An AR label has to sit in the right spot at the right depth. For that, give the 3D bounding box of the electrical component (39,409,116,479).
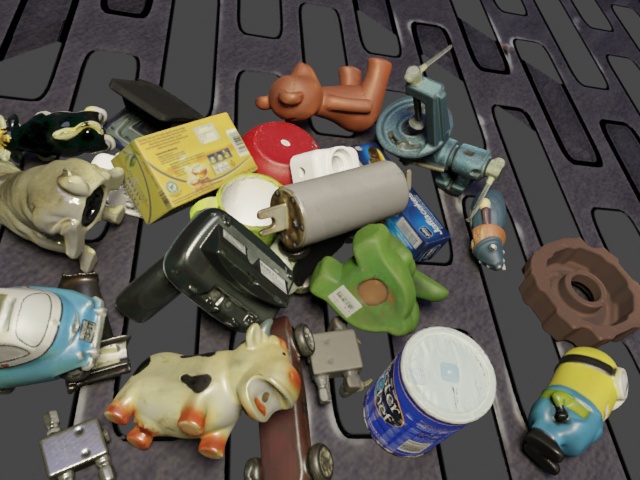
[{"bbox_3d":[-0.247,0.211,0.547,0.063,0.021,0.094,-19,61,-27],"label":"electrical component"}]

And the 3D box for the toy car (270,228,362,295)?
[{"bbox_3d":[-0.002,-0.002,0.735,0.056,0.073,0.202,18,47,32],"label":"toy car"}]

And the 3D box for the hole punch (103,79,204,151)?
[{"bbox_3d":[-0.251,-0.174,0.797,0.142,0.092,0.116,31,23,11],"label":"hole punch"}]

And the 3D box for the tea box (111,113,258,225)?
[{"bbox_3d":[-0.175,-0.099,0.717,0.169,0.068,0.098,-33,96,-49],"label":"tea box"}]

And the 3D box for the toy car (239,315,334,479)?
[{"bbox_3d":[-0.040,0.182,0.596,0.089,0.053,0.202,-22,53,17],"label":"toy car"}]

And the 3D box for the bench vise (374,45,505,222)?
[{"bbox_3d":[0.173,-0.164,0.815,0.224,0.240,0.129,38,78,29],"label":"bench vise"}]

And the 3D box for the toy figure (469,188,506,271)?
[{"bbox_3d":[0.260,-0.013,0.827,0.064,0.058,0.154,33,47,-18],"label":"toy figure"}]

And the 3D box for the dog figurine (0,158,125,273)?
[{"bbox_3d":[-0.344,-0.059,0.626,0.191,0.172,0.121,23,51,-4],"label":"dog figurine"}]

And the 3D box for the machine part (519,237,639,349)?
[{"bbox_3d":[0.387,0.079,0.799,0.179,0.056,0.179,7,53,-9],"label":"machine part"}]

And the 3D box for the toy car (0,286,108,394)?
[{"bbox_3d":[-0.306,0.093,0.541,0.162,0.102,0.109,-5,64,15],"label":"toy car"}]

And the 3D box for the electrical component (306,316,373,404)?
[{"bbox_3d":[0.022,0.145,0.656,0.078,0.045,0.102,-12,58,-13],"label":"electrical component"}]

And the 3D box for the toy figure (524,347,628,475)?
[{"bbox_3d":[0.318,0.204,0.674,0.180,0.082,0.089,-31,70,-29],"label":"toy figure"}]

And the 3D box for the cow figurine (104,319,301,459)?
[{"bbox_3d":[-0.108,0.149,0.552,0.195,0.085,0.127,-7,41,26],"label":"cow figurine"}]

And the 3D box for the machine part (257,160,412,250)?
[{"bbox_3d":[0.027,-0.046,0.671,0.243,0.079,0.079,-18,62,-34],"label":"machine part"}]

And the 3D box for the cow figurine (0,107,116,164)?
[{"bbox_3d":[-0.365,-0.135,0.708,0.167,0.068,0.098,-9,15,-11],"label":"cow figurine"}]

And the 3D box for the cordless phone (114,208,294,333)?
[{"bbox_3d":[-0.137,0.064,0.625,0.146,0.184,0.089,44,22,-29],"label":"cordless phone"}]

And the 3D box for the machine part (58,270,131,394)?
[{"bbox_3d":[-0.266,0.099,0.615,0.084,0.039,0.139,-19,64,-17],"label":"machine part"}]

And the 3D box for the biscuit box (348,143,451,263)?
[{"bbox_3d":[0.106,-0.057,0.809,0.063,0.059,0.203,-14,60,-39],"label":"biscuit box"}]

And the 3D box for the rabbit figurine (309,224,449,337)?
[{"bbox_3d":[0.090,0.041,0.702,0.159,0.121,0.170,39,25,-2],"label":"rabbit figurine"}]

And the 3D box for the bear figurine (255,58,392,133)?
[{"bbox_3d":[0.004,-0.243,0.867,0.196,0.120,0.132,9,89,-32],"label":"bear figurine"}]
